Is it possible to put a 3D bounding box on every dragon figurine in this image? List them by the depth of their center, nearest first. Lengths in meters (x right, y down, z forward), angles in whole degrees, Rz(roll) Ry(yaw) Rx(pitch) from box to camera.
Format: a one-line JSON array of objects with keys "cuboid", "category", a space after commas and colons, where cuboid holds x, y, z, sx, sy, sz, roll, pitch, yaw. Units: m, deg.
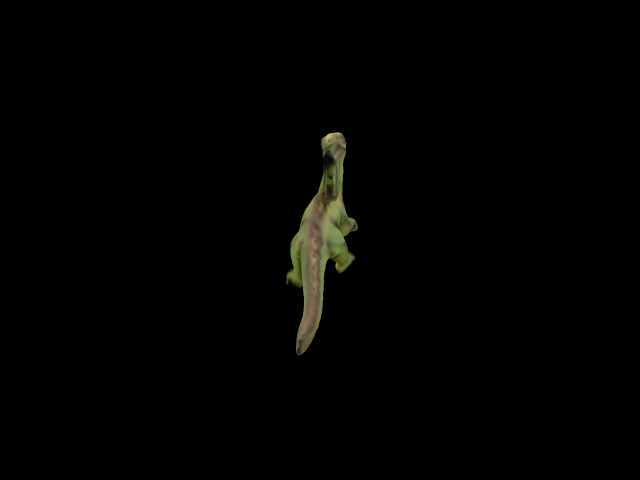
[{"cuboid": [0.003, -0.043, 0.850, 0.122, 0.237, 0.420, 3, 39, 4], "category": "dragon figurine"}]
